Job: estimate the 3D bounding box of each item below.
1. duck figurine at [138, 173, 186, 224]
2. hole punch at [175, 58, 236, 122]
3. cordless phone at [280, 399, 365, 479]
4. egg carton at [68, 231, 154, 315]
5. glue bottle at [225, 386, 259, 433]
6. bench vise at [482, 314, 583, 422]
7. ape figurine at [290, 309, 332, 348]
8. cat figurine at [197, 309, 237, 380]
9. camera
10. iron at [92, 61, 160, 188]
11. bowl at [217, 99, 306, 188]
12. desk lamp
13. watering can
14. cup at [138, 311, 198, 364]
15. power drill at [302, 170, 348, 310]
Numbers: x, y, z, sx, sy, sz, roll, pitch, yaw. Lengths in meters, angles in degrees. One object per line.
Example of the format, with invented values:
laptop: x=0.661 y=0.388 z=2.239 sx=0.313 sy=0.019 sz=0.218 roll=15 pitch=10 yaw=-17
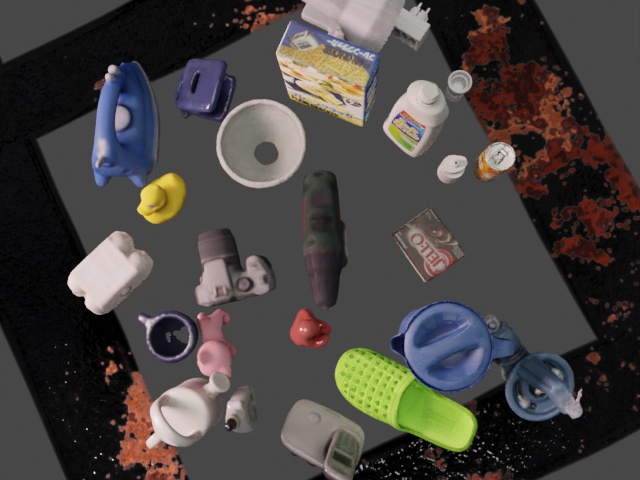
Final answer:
duck figurine: x=-0.302 y=-0.083 z=1.074 sx=0.077 sy=0.086 sz=0.104 roll=36 pitch=87 yaw=6
hole punch: x=-0.223 y=-0.287 z=1.088 sx=0.101 sy=0.091 sz=0.109 roll=14 pitch=85 yaw=4
cordless phone: x=0.002 y=0.348 z=0.969 sx=0.147 sy=0.185 sz=0.094 roll=23 pitch=86 yaw=5
egg carton: x=-0.390 y=0.063 z=1.073 sx=0.107 sy=0.069 sz=0.150 roll=45 pitch=88 yaw=6
glue bottle: x=-0.140 y=0.302 z=0.986 sx=0.037 sy=0.173 sz=0.078 roll=-9 pitch=84 yaw=2
bench vise: x=0.338 y=0.224 z=0.948 sx=0.207 sy=0.220 sz=0.121 roll=35 pitch=87 yaw=6
ape figurine: x=-0.020 y=0.162 z=1.035 sx=0.076 sy=0.092 sz=0.078 roll=-17 pitch=84 yaw=1
cat figurine: x=-0.193 y=0.189 z=1.027 sx=0.067 sy=0.118 sz=0.128 roll=-16 pitch=84 yaw=1
camera: x=-0.165 y=0.046 z=1.048 sx=0.143 sy=0.101 sz=0.137 roll=-14 pitch=84 yaw=1
iron: x=-0.375 y=-0.233 z=1.064 sx=0.118 sy=0.141 sz=0.258 roll=1 pitch=85 yaw=3
bowl: x=-0.106 y=-0.174 z=1.080 sx=0.167 sy=0.075 sz=0.167 roll=0 pitch=84 yaw=3
desk lamp: x=0.042 y=-0.393 z=1.024 sx=0.203 sy=0.213 sz=0.118 roll=24 pitch=86 yaw=5
watering can: x=-0.229 y=0.293 z=0.980 sx=0.101 sy=0.194 sz=0.173 roll=26 pitch=86 yaw=5
cup: x=-0.271 y=0.168 z=1.044 sx=0.117 sy=0.095 sz=0.092 roll=30 pitch=87 yaw=5
power drill: x=0.009 y=0.004 z=0.990 sx=0.075 sy=0.208 sz=0.230 roll=-5 pitch=84 yaw=3
